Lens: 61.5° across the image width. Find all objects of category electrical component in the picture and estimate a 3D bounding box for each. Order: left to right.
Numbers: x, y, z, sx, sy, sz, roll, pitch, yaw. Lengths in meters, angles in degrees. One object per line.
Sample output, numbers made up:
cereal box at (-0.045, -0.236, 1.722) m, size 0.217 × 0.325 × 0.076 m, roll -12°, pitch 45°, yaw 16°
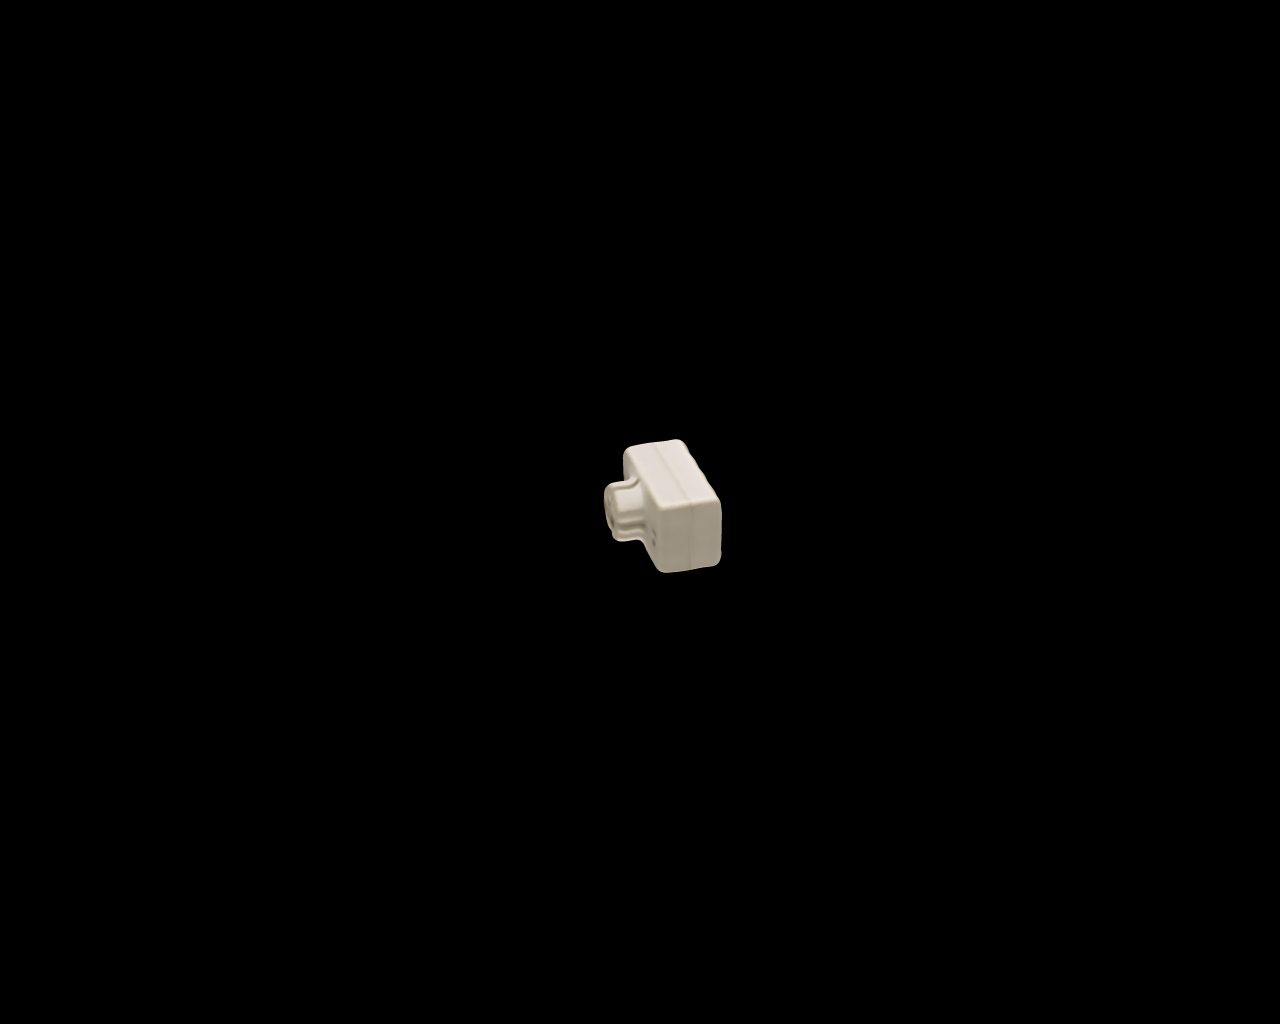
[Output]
electrical component at (0.001, -0.003, 0.650) m, size 0.076 × 0.047 × 0.083 m, roll -8°, pitch 31°, yaw -13°
